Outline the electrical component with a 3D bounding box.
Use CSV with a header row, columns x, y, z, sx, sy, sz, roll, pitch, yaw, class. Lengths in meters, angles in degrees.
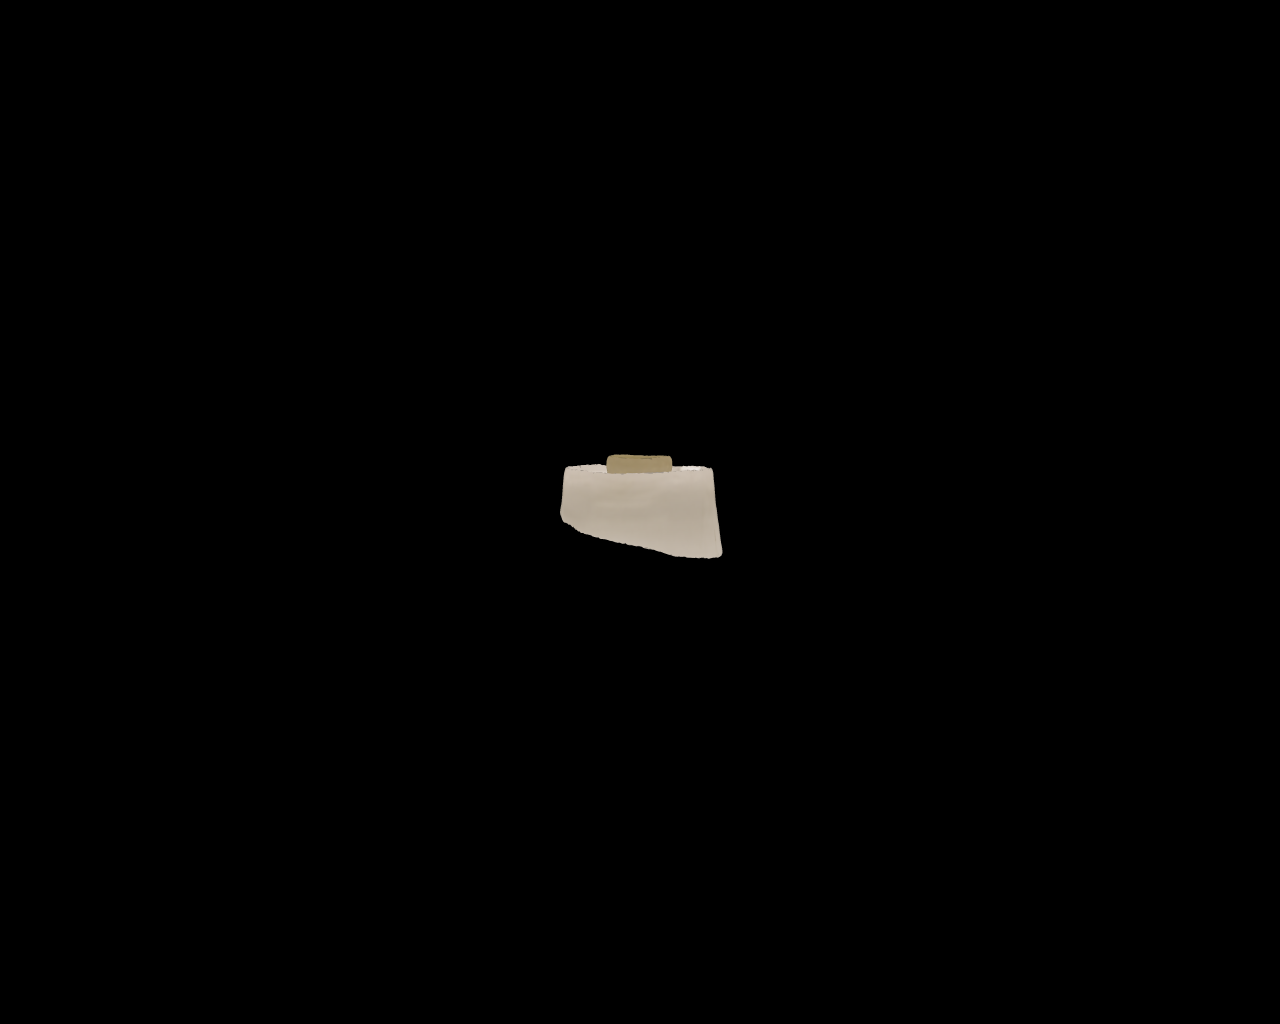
x,y,z,sx,sy,sz,roll,pitch,yaw,class
0.001,-0.003,0.650,0.099,0.064,0.099,0,5,0,electrical component
